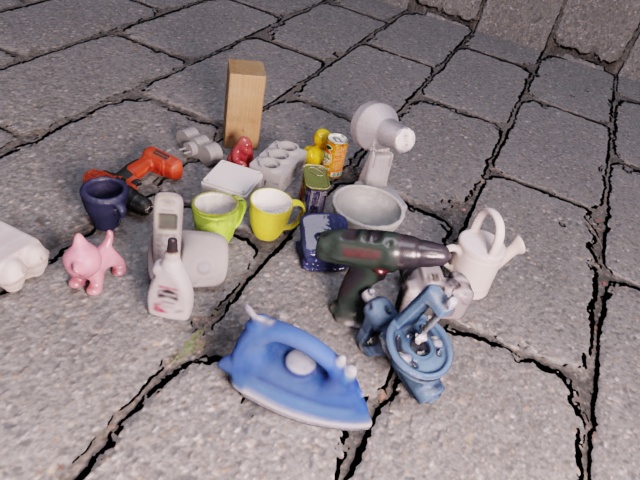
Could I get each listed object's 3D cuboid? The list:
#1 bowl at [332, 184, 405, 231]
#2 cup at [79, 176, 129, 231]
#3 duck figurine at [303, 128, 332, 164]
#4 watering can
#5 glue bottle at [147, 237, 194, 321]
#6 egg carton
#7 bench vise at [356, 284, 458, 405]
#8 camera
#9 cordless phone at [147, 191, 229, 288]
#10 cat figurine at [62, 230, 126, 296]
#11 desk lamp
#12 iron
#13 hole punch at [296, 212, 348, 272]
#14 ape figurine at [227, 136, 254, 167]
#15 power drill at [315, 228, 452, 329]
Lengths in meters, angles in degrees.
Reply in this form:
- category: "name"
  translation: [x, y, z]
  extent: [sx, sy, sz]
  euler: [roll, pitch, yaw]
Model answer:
- category: "bowl"
  translation: [0.103, -0.051, 1.291]
  extent: [0.167, 0.075, 0.167]
  euler: [8, 38, -6]
- category: "cup"
  translation: [-0.417, -0.059, 1.136]
  extent: [0.117, 0.095, 0.092]
  euler: [37, 44, 28]
- category: "duck figurine"
  translation: [-0.002, -0.249, 1.501]
  extent: [0.077, 0.086, 0.105]
  euler: [28, 41, 20]
- category: "watering can"
  translation: [0.333, 0.019, 1.171]
  extent: [0.173, 0.194, 0.100]
  euler: [-16, 46, -32]
- category: "glue bottle"
  translation: [-0.251, 0.063, 0.966]
  extent: [0.078, 0.173, 0.037]
  euler: [9, 38, -5]
- category: "egg carton"
  translation: [-0.563, 0.027, 1.008]
  extent: [0.150, 0.069, 0.107]
  euler: [23, 39, 13]
- category: "bench vise"
  translation: [0.138, 0.141, 0.941]
  extent: [0.207, 0.220, 0.122]
  euler: [32, 42, 23]
- category: "camera"
  translation: [0.219, 0.079, 1.139]
  extent: [0.143, 0.101, 0.136]
  euler: [3, 39, -12]
- category: "cordless phone"
  translation: [-0.238, -0.002, 1.043]
  extent: [0.148, 0.185, 0.094]
  euler: [1, 39, -14]
- category: "cat figurine"
  translation: [-0.402, 0.032, 1.008]
  extent: [0.067, 0.118, 0.128]
  euler: [21, 39, 11]
- category: "desk lamp"
  translation: [0.154, -0.206, 1.387]
  extent: [0.118, 0.213, 0.202]
  euler: [-8, 42, -24]
- category: "iron"
  translation: [-0.024, 0.195, 0.891]
  extent: [0.258, 0.141, 0.119]
  euler: [22, 39, 12]
- category: "hole punch"
  translation: [0.011, 0.004, 1.182]
  extent: [0.109, 0.091, 0.101]
  euler: [-1, 40, -17]
- category: "ape figurine"
  translation: [-0.187, -0.208, 1.392]
  extent: [0.076, 0.092, 0.078]
  euler: [27, 40, 18]
- category: "power drill"
  translation: [0.098, 0.067, 1.033]
  extent: [0.229, 0.208, 0.075]
  euler: [14, 38, 2]
